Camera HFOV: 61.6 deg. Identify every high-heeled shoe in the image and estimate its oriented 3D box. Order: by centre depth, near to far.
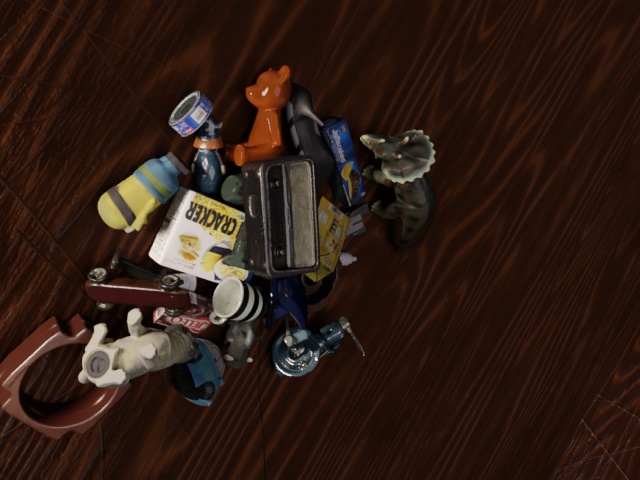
[{"bbox_3d":[-0.041,-0.220,1.186,0.086,0.145,0.248,-29,150,-26],"label":"high-heeled shoe"}]

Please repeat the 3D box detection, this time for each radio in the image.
[{"bbox_3d":[-0.074,-0.046,1.036,0.131,0.073,0.229,-10,100,-39],"label":"radio"}]

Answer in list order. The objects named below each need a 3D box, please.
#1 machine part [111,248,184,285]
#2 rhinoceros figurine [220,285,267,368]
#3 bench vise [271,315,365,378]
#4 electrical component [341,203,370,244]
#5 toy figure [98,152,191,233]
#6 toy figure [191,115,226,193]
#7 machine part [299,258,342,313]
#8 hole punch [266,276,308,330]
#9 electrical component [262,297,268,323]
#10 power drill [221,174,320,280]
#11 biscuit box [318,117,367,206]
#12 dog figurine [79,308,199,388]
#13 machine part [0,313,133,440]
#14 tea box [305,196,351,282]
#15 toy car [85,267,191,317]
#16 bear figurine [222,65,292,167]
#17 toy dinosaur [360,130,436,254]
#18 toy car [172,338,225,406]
[{"bbox_3d":[-0.344,0.065,1.055,0.138,0.084,0.039,33,56,-31],"label":"machine part"},{"bbox_3d":[-0.167,0.190,1.201,0.073,0.112,0.190,20,87,-40],"label":"rhinoceros figurine"},{"bbox_3d":[-0.026,0.246,1.278,0.224,0.129,0.240,-23,157,2],"label":"bench vise"},{"bbox_3d":[0.083,-0.050,1.326,0.119,0.048,0.074,-25,120,-24],"label":"electrical component"},{"bbox_3d":[-0.330,-0.093,1.005,0.180,0.082,0.089,-46,108,-3],"label":"toy figure"},{"bbox_3d":[-0.222,-0.171,1.064,0.064,0.058,0.154,-6,109,-30],"label":"toy figure"},{"bbox_3d":[-0.028,0.082,1.280,0.179,0.056,0.179,-10,106,-37],"label":"machine part"},{"bbox_3d":[-0.069,0.123,1.149,0.092,0.142,0.115,5,125,-2],"label":"hole punch"},{"bbox_3d":[-0.113,0.156,1.247,0.094,0.021,0.063,-49,146,-70],"label":"electrical component"},{"bbox_3d":[-0.106,-0.026,1.102,0.232,0.086,0.207,20,88,-40],"label":"power drill"},{"bbox_3d":[0.047,-0.181,1.243,0.059,0.063,0.202,-33,123,-22],"label":"biscuit box"},{"bbox_3d":[-0.337,0.223,1.020,0.172,0.121,0.190,-22,156,4],"label":"dog figurine"},{"bbox_3d":[-0.481,0.257,1.024,0.201,0.087,0.200,-45,126,-11],"label":"machine part"},{"bbox_3d":[-0.002,-0.004,1.201,0.098,0.068,0.170,40,45,-16],"label":"tea box"},{"bbox_3d":[-0.345,0.097,1.024,0.202,0.053,0.089,3,127,3],"label":"toy car"},{"bbox_3d":[-0.120,-0.247,1.069,0.132,0.120,0.195,-6,109,-29],"label":"bear figurine"},{"bbox_3d":[0.214,-0.112,1.301,0.131,0.192,0.404,-38,124,-19],"label":"toy dinosaur"},{"bbox_3d":[-0.265,0.273,1.179,0.103,0.109,0.161,-31,113,-49],"label":"toy car"}]
